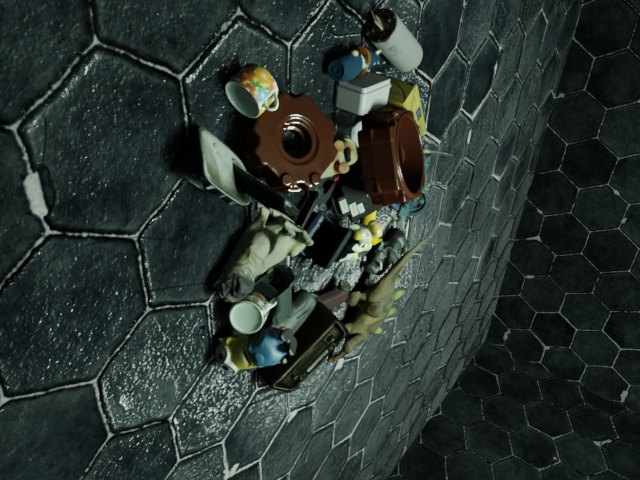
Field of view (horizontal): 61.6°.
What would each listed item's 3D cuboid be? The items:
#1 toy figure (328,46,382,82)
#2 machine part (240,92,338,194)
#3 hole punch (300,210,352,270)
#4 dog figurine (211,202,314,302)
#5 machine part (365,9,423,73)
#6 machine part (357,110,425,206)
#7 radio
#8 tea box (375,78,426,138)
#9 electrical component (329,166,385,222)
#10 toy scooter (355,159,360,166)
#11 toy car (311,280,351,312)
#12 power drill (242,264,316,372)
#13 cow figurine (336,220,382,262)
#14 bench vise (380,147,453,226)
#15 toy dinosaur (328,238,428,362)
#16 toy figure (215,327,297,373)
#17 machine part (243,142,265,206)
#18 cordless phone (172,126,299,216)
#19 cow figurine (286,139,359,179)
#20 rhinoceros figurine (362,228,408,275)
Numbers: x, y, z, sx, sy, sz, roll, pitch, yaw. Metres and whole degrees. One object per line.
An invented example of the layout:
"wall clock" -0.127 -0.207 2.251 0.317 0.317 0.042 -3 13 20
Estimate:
"toy figure" 0.073 -0.366 1.105 0.154 0.064 0.057 -39 104 -46
"machine part" -0.051 -0.174 0.955 0.179 0.056 0.179 1 88 -31
"hole punch" -0.003 -0.004 1.231 0.142 0.092 0.116 -61 -164 -5
"dog figurine" -0.119 0.038 1.075 0.190 0.121 0.172 -54 149 8
"machine part" 0.165 -0.435 1.184 0.243 0.079 0.079 11 102 -62
"machine part" 0.165 -0.183 1.189 0.201 0.087 0.200 -23 107 -59
"radio" -0.039 0.270 1.330 0.229 0.073 0.131 -44 149 -3
"tea box" 0.192 -0.307 1.306 0.068 0.098 0.169 -57 148 -16
"electrical component" 0.088 -0.111 1.273 0.134 0.058 0.114 -24 127 -7
"toy scooter" 0.151 -0.176 1.359 0.135 0.075 0.183 -43 140 -28
"toy car" 0.006 0.160 1.395 0.202 0.053 0.089 -16 142 -50
"power drill" -0.103 0.168 1.196 0.232 0.086 0.207 -41 139 -28
"cow figurine" 0.075 0.002 1.309 0.098 0.068 0.167 -12 162 -36
"bench vise" 0.253 -0.138 1.489 0.223 0.129 0.241 111 4 -47
"toy dinosaur" 0.161 0.187 1.569 0.198 0.105 0.471 -4 132 -59
"toy figure" -0.130 0.224 1.101 0.089 0.180 0.082 18 57 -63
"machine part" -0.107 -0.134 1.005 0.084 0.039 0.138 -46 144 -40
"cordless phone" -0.127 -0.093 0.853 0.088 0.184 0.146 -58 151 -5
"cow figurine" -0.001 -0.160 1.090 0.195 0.127 0.085 -21 104 -31
"rhinoceros figurine" 0.198 0.040 1.600 0.190 0.073 0.112 -45 146 -33
